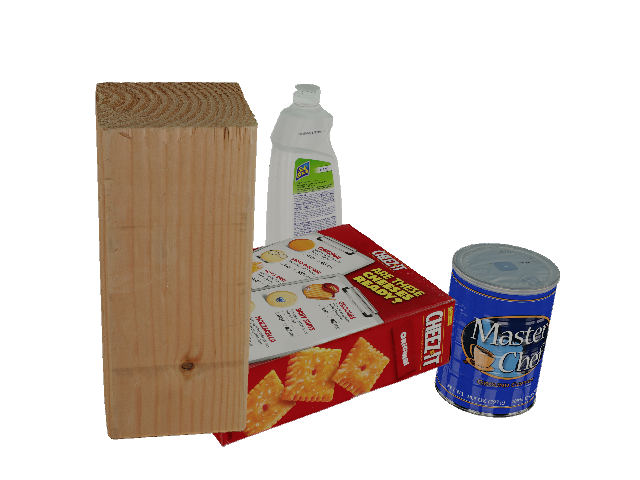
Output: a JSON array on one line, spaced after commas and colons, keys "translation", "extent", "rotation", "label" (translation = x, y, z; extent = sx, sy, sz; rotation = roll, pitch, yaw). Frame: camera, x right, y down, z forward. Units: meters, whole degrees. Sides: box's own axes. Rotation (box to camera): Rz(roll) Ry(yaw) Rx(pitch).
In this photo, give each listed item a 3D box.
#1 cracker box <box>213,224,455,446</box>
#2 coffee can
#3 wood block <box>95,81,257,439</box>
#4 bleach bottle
[{"translation": [-0.023, 0.070, 0.879], "extent": [0.213, 0.072, 0.164], "rotation": [-15, 31, -27], "label": "cracker box"}, {"translation": [0.172, 0.087, 1.047], "extent": [0.103, 0.140, 0.103], "rotation": [4, 24, -2], "label": "coffee can"}, {"translation": [-0.093, 0.012, 0.669], "extent": [0.090, 0.206, 0.090], "rotation": [-2, 25, -12], "label": "wood block"}, {"translation": [-0.015, -0.063, 1.279], "extent": [0.102, 0.251, 0.068], "rotation": [-13, 29, -33], "label": "bleach bottle"}]
